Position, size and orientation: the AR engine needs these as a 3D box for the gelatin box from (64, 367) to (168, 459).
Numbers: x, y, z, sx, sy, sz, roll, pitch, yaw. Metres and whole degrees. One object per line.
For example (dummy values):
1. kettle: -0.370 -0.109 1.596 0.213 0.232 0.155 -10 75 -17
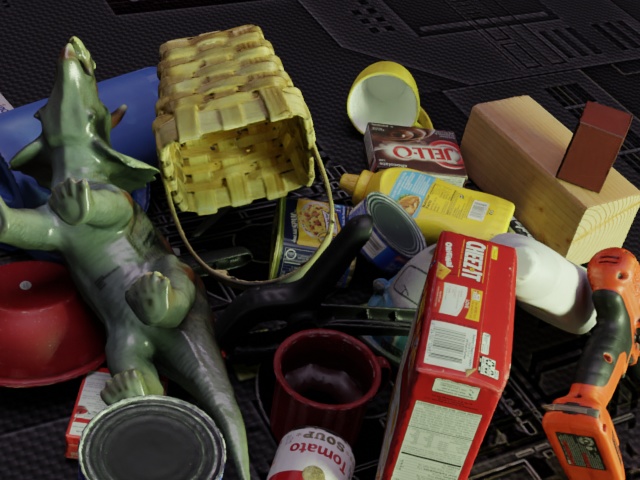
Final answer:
1. gelatin box: -0.172 0.151 0.911 0.073 0.030 0.089 8 36 -4

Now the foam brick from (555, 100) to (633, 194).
1. foam brick: 0.294 -0.100 1.146 0.051 0.078 0.053 23 40 10

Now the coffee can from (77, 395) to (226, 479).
1. coffee can: -0.126 0.198 0.779 0.102 0.140 0.103 7 39 -6

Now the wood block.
1. wood block: 0.260 -0.072 1.238 0.090 0.090 0.206 -13 45 -29

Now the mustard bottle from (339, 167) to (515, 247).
1. mustard bottle: 0.112 -0.034 1.180 0.192 0.058 0.096 20 45 10

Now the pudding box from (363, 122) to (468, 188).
1. pudding box: 0.112 -0.096 1.269 0.113 0.039 0.090 4 40 -10

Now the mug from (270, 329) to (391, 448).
1. mug: 0.011 0.135 0.934 0.117 0.081 0.093 -17 47 -29

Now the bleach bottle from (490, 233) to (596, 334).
1. bleach bottle: 0.209 0.038 0.999 0.103 0.068 0.250 26 1 19

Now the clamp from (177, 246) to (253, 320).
1. clamp: -0.145 0.034 1.033 0.171 0.039 0.120 22 42 -5

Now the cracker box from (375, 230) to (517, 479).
1. cracker box: 0.097 0.127 0.860 0.072 0.214 0.164 14 39 3

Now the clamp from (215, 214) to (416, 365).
1. clamp: -0.004 0.069 0.956 0.210 0.164 0.036 -27 42 21

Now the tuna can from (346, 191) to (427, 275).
1. tuna can: 0.068 -0.006 1.095 0.086 0.034 0.086 34 31 -25

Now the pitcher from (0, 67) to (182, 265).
1. pitcher: -0.241 -0.085 1.104 0.145 0.149 0.242 22 38 39

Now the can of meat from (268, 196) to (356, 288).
1. can of meat: -0.007 0.001 1.111 0.084 0.057 0.102 8 39 -6

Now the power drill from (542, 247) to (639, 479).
1. power drill: 0.266 0.128 0.971 0.057 0.184 0.187 -1 47 35

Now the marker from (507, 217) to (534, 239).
1. marker: 0.226 -0.005 1.203 0.020 0.020 0.121 -11 45 -25

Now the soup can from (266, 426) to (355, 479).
1. soup can: -0.014 0.208 0.853 0.068 0.068 0.102 16 38 5

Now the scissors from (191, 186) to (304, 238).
1. scissors: -0.068 -0.052 1.191 0.096 0.016 0.201 14 40 4

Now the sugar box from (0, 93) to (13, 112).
1. sugar box: -0.422 -0.117 1.163 0.175 0.048 0.093 -18 47 -36

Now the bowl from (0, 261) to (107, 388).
1. bowl: -0.259 0.063 0.951 0.162 0.055 0.162 4 27 -2
